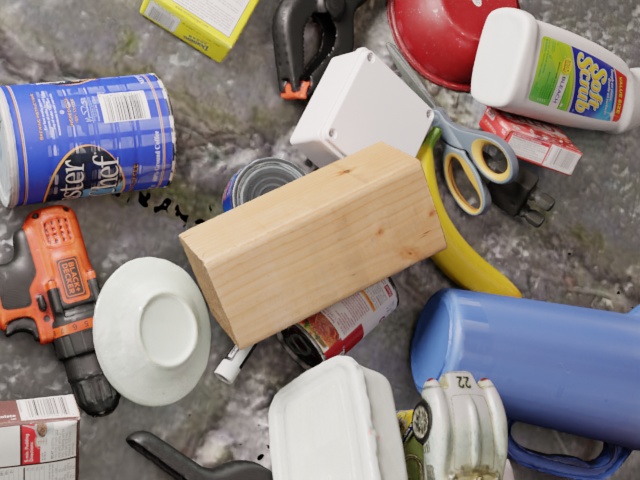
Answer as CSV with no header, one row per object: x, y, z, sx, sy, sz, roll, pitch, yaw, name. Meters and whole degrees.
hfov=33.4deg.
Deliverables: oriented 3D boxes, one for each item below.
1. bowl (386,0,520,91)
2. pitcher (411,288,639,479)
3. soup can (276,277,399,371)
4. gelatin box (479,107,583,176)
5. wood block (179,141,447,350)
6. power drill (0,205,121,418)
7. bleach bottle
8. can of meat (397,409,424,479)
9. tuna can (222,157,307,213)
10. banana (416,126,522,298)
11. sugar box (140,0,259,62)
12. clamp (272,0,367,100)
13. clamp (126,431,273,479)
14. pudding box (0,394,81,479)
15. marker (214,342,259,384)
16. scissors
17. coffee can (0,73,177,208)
0.153,-0.241,1.120,0.162,0.055,0.162,5,76,-21,bowl
0.213,0.130,1.027,0.242,0.145,0.149,12,52,-16,pitcher
0.016,0.068,0.986,0.102,0.069,0.068,-40,94,-25,soup can
0.217,-0.106,1.105,0.089,0.073,0.030,17,114,-19,gelatin box
-0.006,0.001,0.940,0.206,0.091,0.090,-26,114,-12,wood block
-0.267,0.076,0.878,0.187,0.057,0.184,-14,84,-26,power drill
0.275,-0.170,1.125,0.250,0.068,0.102,5,104,-35,bleach bottle
0.082,0.200,0.974,0.057,0.084,0.102,41,66,-9,can of meat
-0.047,-0.034,1.002,0.086,0.034,0.086,4,79,-19,tuna can
0.130,-0.011,1.058,0.069,0.037,0.198,-26,93,6,banana
-0.092,-0.269,1.033,0.093,0.048,0.176,32,65,-13,sugar box
-0.003,-0.240,1.048,0.164,0.036,0.210,33,72,-35,clamp
-0.095,0.220,0.923,0.171,0.039,0.120,-1,83,-29,clamp
-0.249,0.175,0.849,0.113,0.039,0.090,-2,114,-21,pudding box
-0.056,0.078,0.981,0.020,0.020,0.121,38,67,-10,marker
0.135,-0.123,1.070,0.016,0.096,0.202,-21,89,-44,scissors
-0.205,-0.087,0.913,0.140,0.103,0.103,-9,82,-24,coffee can
